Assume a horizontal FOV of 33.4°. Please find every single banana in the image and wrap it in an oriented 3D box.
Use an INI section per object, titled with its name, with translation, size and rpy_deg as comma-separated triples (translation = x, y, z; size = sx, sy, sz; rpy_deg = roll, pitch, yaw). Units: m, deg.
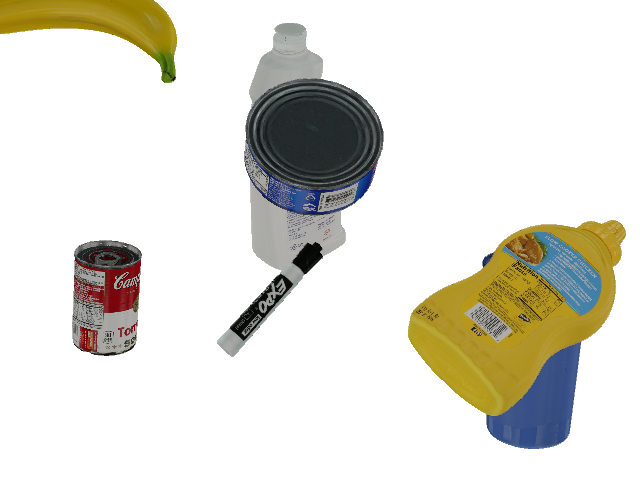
[banana]
translation = -0.190, -0.176, 0.844
size = 0.198, 0.069, 0.037
rpy_deg = 15, -38, 18

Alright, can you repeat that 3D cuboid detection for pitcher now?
[pitcher]
translation = 0.261, 0.139, 1.362
size = 0.149, 0.243, 0.144
rpy_deg = 5, 17, 18

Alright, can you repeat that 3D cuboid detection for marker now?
[marker]
translation = -0.040, 0.048, 0.901
size = 0.020, 0.121, 0.020
rpy_deg = 39, -15, 12

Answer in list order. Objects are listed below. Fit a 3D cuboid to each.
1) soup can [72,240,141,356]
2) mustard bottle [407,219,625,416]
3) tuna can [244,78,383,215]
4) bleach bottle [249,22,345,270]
[soup can]
translation = -0.222, 0.060, 1.103
size = 0.068, 0.102, 0.068
rpy_deg = 6, 21, -2
[mustard bottle]
translation = 0.163, 0.041, 0.802
size = 0.191, 0.096, 0.058
rpy_deg = -36, -28, -24
[tuna can]
translation = -0.005, -0.058, 0.671
size = 0.086, 0.086, 0.034
rpy_deg = 0, -32, -7
[bleach bottle]
translation = -0.023, -0.096, 1.062
size = 0.102, 0.251, 0.068
rpy_deg = -27, 43, -34
